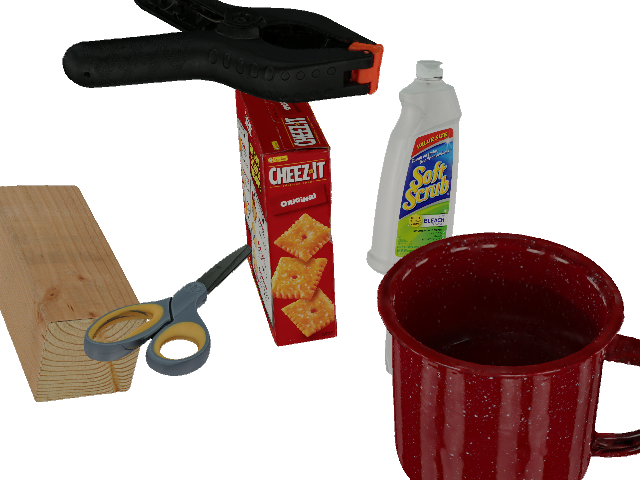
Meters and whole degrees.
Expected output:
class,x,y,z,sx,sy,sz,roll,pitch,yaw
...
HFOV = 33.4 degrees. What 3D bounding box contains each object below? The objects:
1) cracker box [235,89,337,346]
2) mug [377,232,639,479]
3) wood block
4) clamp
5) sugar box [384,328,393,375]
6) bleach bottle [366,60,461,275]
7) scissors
class,x,y,z,sx,sy,sz,roll,pitch,yaw
cracker box,-0.033,-0.030,1.057,0.072,0.214,0.164,-8,33,-10
mug,0.082,0.056,0.425,0.117,0.081,0.093,7,34,16
wood block,-0.243,0.042,0.987,0.090,0.091,0.206,-3,37,-32
clamp,-0.055,-0.106,0.597,0.171,0.039,0.120,15,45,15
sugar box,0.127,0.093,0.868,0.048,0.093,0.176,-14,24,-40
bleach bottle,0.114,-0.087,1.271,0.102,0.251,0.068,-3,19,-18
scissors,-0.086,0.051,0.802,0.096,0.016,0.201,24,32,31
